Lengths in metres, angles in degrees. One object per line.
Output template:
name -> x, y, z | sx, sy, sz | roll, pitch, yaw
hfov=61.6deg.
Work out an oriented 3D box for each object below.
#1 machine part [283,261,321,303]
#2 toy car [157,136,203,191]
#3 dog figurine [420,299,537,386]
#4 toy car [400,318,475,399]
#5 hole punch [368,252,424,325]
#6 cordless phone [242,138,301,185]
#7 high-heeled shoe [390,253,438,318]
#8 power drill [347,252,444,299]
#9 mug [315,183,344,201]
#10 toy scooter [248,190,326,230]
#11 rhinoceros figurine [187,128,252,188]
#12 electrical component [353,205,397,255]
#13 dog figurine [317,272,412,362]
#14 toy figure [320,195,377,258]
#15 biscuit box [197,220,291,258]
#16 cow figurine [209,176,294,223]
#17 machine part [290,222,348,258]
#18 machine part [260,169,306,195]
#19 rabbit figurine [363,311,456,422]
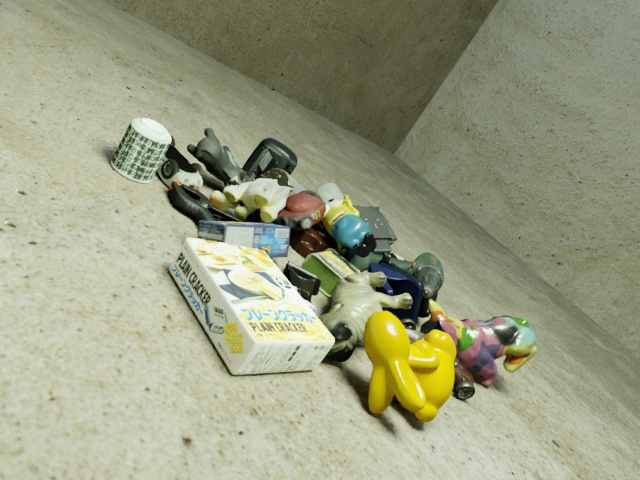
machine part -> -0.034, 0.082, 0.971 | 0.084, 0.039, 0.139 | 36, 16, -9
toy car -> -0.313, -0.165, 1.102 | 0.073, 0.056, 0.202 | -1, 36, -50
dog figurine -> 0.306, 0.186, 1.076 | 0.219, 0.191, 0.109 | 42, 19, -29
toy car -> 0.213, 0.214, 0.985 | 0.202, 0.053, 0.089 | 42, 17, -21
hole punch -> 0.122, 0.111, 1.030 | 0.092, 0.142, 0.116 | -17, 34, -35
cordless phone -> -0.093, -0.161, 1.317 | 0.184, 0.146, 0.089 | 8, 39, -50
high-heeled shoe -> 0.189, 0.094, 1.259 | 0.145, 0.086, 0.249 | 30, 12, -7
power drill -> 0.162, 0.063, 1.148 | 0.208, 0.085, 0.232 | 4, 12, 21
mug -> 0.043, -0.091, 1.501 | 0.109, 0.081, 0.107 | 20, 33, -50
toy scooter -> -0.083, -0.047, 1.106 | 0.184, 0.075, 0.135 | 0, 30, 12
rhinoceros figurine -> -0.202, -0.157, 1.159 | 0.112, 0.073, 0.190 | 42, -5, 39
electrical component -> 0.119, -0.019, 1.300 | 0.115, 0.058, 0.134 | -4, 57, -39
dog figurine -> 0.034, 0.119, 0.903 | 0.190, 0.121, 0.173 | -3, 14, -40
toy figure -> 0.054, -0.023, 1.141 | 0.082, 0.089, 0.180 | -21, 41, -19
biscuit box -> -0.129, 0.000, 0.949 | 0.063, 0.059, 0.202 | 8, 3, 28
cow figurine -> -0.138, -0.091, 1.061 | 0.168, 0.068, 0.098 | 8, 42, 33
machine part -> -0.003, -0.004, 1.217 | 0.179, 0.056, 0.179 | 29, 20, -12
machine part -> -0.073, -0.104, 1.253 | 0.079, 0.079, 0.243 | 41, 2, 23
rabbit figurine -> 0.117, 0.187, 0.813 | 0.173, 0.122, 0.162 | 54, 38, -27
